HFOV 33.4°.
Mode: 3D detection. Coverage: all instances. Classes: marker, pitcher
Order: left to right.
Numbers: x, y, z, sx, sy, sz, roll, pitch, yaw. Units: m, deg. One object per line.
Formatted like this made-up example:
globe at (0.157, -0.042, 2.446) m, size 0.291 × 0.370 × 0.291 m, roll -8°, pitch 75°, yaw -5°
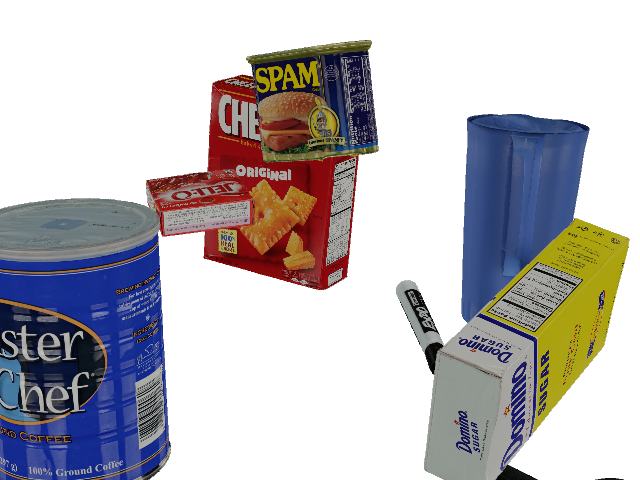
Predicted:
marker at (0.082, 0.069, 0.850) m, size 0.020 × 0.020 × 0.121 m, roll 0°, pitch 28°, yaw -11°
pitcher at (0.220, -0.017, 1.195) m, size 0.149 × 0.243 × 0.145 m, roll -7°, pitch 18°, yaw -34°

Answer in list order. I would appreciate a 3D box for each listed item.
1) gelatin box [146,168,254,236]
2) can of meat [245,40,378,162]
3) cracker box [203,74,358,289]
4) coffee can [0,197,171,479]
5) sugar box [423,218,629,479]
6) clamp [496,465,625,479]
gelatin box at (-0.112, -0.037, 0.993) m, size 0.089 × 0.030 × 0.073 m, roll -9°, pitch 28°, yaw -16°
can of meat at (-0.005, -0.105, 0.820) m, size 0.102 × 0.084 × 0.057 m, roll 2°, pitch 12°, yaw 44°
cracker box at (-0.046, -0.066, 1.208) m, size 0.164 × 0.214 × 0.072 m, roll 15°, pitch 23°, yaw 26°
coffee can at (-0.137, 0.056, 0.590) m, size 0.103 × 0.140 × 0.103 m, roll -1°, pitch 16°, yaw 0°
sugar box at (0.128, 0.066, 0.647) m, size 0.048 × 0.093 × 0.175 m, roll 21°, pitch 38°, yaw 27°
clamp at (0.194, 0.236, 0.855) m, size 0.210 × 0.036 × 0.164 m, roll 0°, pitch 34°, yaw 24°
